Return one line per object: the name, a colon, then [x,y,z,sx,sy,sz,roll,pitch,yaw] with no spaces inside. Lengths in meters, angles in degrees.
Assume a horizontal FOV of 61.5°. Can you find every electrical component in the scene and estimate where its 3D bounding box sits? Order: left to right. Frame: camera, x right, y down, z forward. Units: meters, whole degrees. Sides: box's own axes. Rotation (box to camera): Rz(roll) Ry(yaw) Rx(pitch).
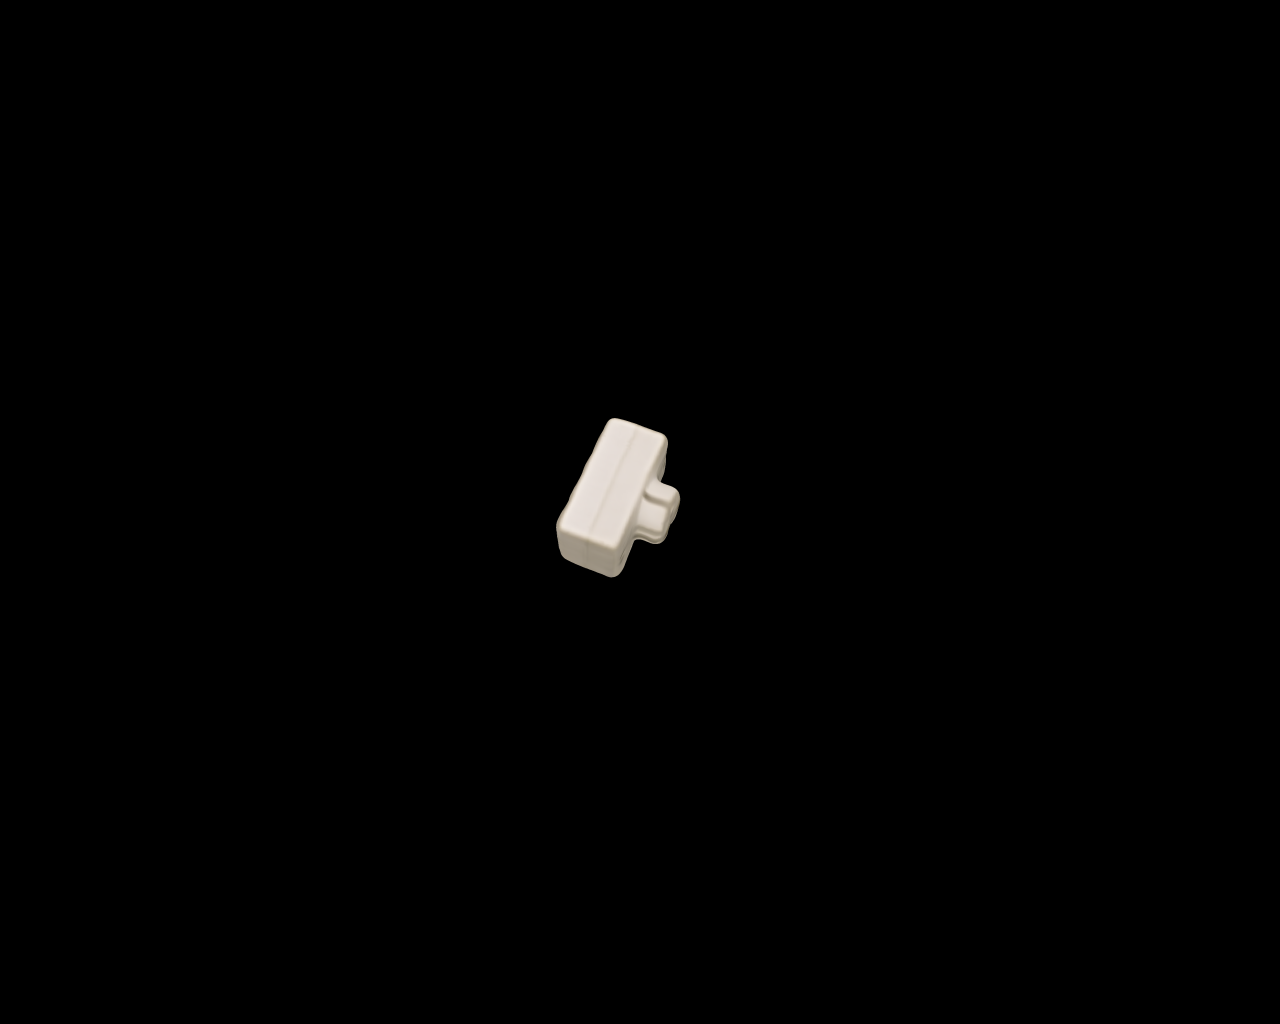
electrical component: [0.001,-0.003,0.650,0.076,0.083,0.047,20,-24,9]
